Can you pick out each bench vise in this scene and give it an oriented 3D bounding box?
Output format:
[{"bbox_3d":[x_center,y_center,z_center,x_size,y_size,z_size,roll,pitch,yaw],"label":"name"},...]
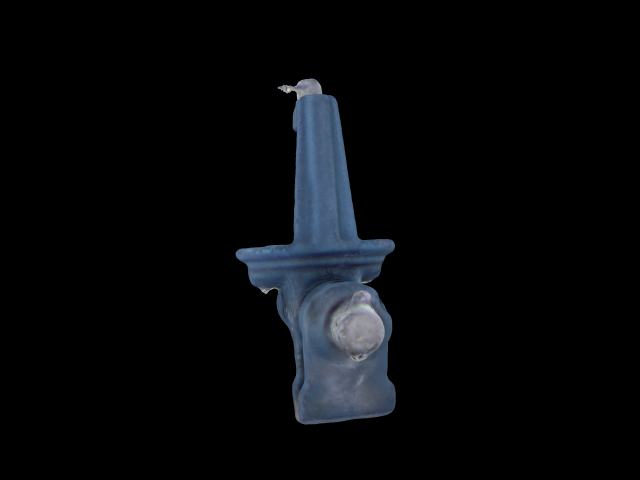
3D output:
[{"bbox_3d":[0.014,0.000,0.406,0.122,0.220,0.206,-9,18,-28],"label":"bench vise"}]
